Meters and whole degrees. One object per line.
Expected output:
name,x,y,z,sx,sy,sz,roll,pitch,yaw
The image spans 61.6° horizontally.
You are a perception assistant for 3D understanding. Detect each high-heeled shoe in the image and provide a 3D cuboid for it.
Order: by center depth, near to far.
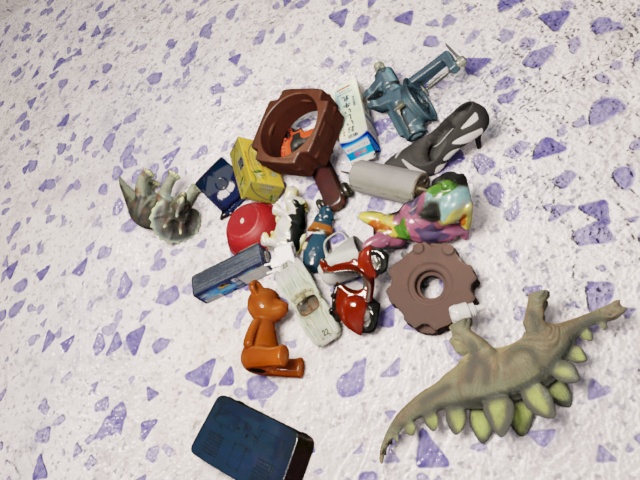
high-heeled shoe,0.237,-0.214,1.146,0.249,0.145,0.086,-13,57,21

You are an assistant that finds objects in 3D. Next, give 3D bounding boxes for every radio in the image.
radio,-0.133,0.405,1.057,0.230,0.073,0.131,13,70,32

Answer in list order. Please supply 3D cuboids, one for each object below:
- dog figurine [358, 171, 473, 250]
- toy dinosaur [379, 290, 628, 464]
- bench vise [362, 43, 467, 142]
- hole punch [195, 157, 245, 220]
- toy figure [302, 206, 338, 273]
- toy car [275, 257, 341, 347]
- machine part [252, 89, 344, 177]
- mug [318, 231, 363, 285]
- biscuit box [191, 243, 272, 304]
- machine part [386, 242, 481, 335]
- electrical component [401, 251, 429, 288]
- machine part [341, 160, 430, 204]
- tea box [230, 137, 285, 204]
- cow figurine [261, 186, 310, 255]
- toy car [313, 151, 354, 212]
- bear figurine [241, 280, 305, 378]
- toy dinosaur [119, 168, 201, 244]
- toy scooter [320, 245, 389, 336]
dog figurine,0.185,-0.045,1.069,0.219,0.191,0.108,-11,64,7
toy dinosaur,0.287,0.227,0.901,0.471,0.105,0.199,-30,56,18
bench vise,0.223,-0.355,1.238,0.240,0.128,0.224,-35,58,30
hole punch,-0.252,-0.142,1.423,0.142,0.092,0.116,-45,55,-5
toy figure,-0.003,-0.005,1.218,0.058,0.064,0.154,-9,60,41
toy car,-0.027,0.129,1.137,0.073,0.056,0.202,-35,71,8
machine part,-0.053,-0.258,1.297,0.202,0.087,0.201,12,78,38
mug,0.044,0.042,1.144,0.107,0.081,0.109,-34,92,16
biscuit box,-0.212,0.082,1.289,0.203,0.059,0.063,-25,55,15
machine part,0.215,0.090,1.029,0.179,0.056,0.179,-7,70,19
electrical component,0.205,0.050,1.093,0.063,0.021,0.094,-36,55,7
machine part,0.152,-0.127,1.190,0.244,0.079,0.079,17,73,36
tea box,-0.164,-0.178,1.374,0.068,0.098,0.170,-55,43,37
cow figurine,-0.066,-0.047,1.271,0.098,0.068,0.167,16,75,20
toy car,0.014,-0.153,1.296,0.089,0.053,0.202,-36,56,21
bear figurine,-0.098,0.184,1.136,0.132,0.120,0.196,-5,56,23
toy dinosaur,-0.463,-0.092,1.501,0.405,0.131,0.192,4,66,38
toy scooter,0.059,0.095,1.071,0.135,0.075,0.183,9,99,8
